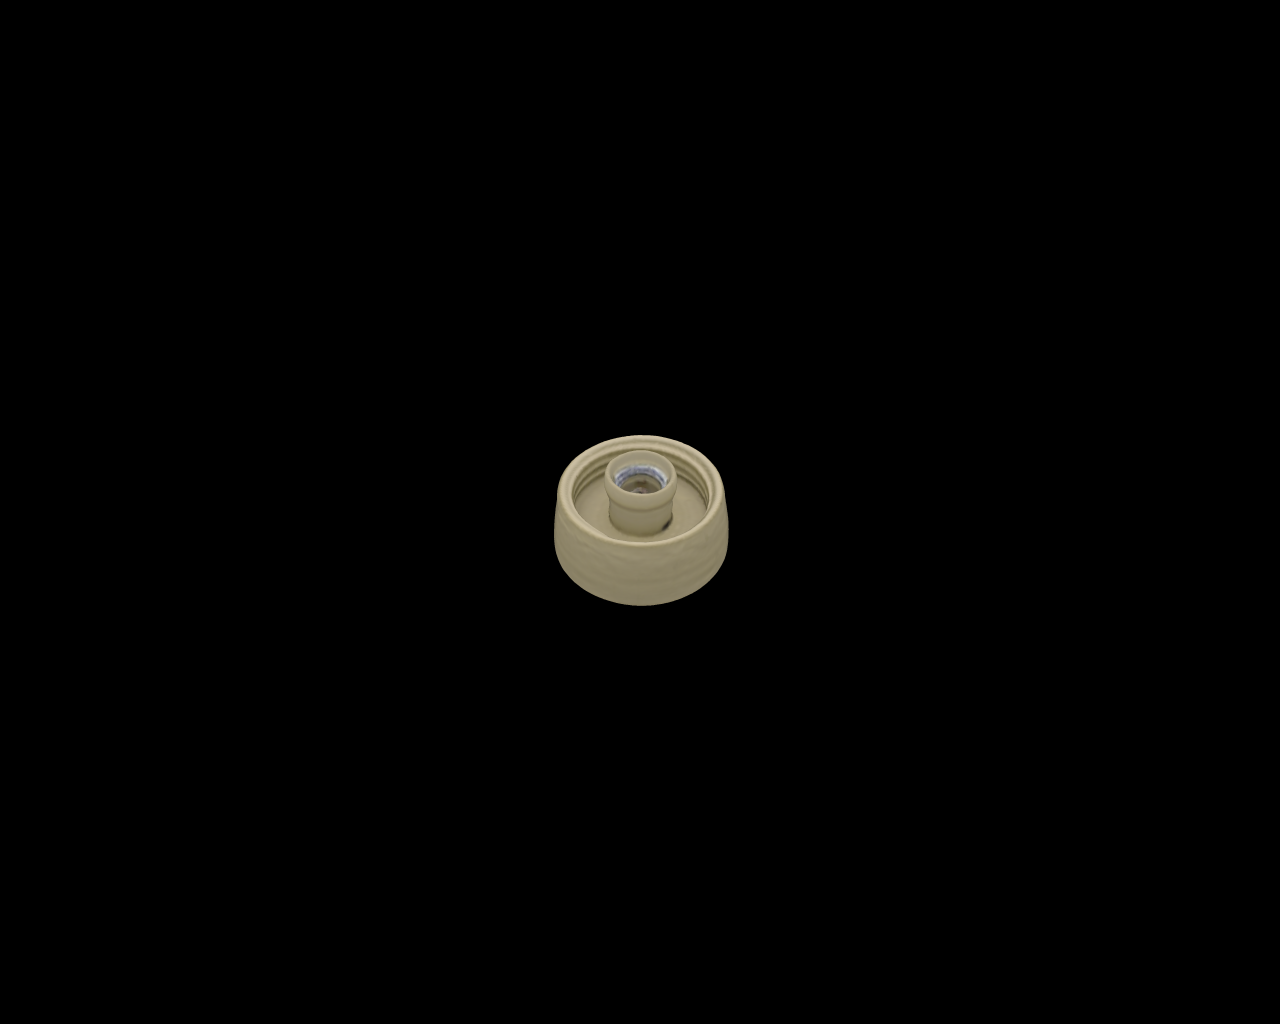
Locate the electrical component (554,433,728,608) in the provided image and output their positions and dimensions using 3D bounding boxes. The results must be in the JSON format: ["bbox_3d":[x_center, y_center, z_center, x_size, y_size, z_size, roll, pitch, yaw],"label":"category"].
[{"bbox_3d":[0.001,-0.003,0.650,0.108,0.060,0.108,0,45,0],"label":"electrical component"}]
